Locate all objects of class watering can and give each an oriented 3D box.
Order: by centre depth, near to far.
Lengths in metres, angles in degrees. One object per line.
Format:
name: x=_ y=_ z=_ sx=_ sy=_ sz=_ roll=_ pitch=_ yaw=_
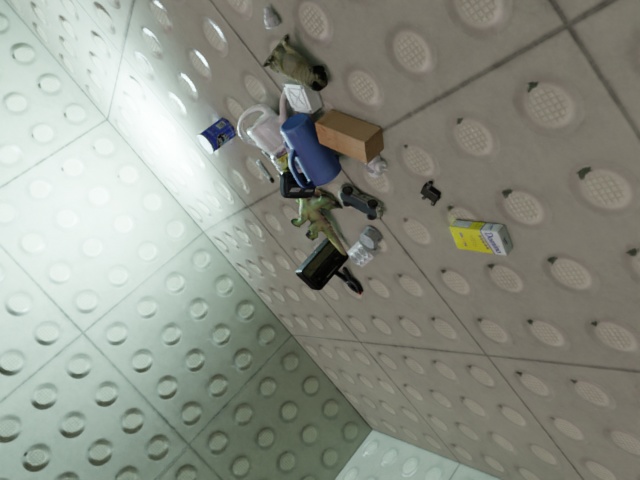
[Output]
watering can: x=-0.162 y=-0.421 z=1.907 sx=0.344 sy=0.106 sz=0.222 roll=-23 pitch=121 yaw=43

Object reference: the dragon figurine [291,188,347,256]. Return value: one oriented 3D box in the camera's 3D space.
dragon figurine: x=0.007 y=-0.108 z=2.148 sx=0.409 sy=0.124 sz=0.239 roll=39 pitch=147 yaw=-5
